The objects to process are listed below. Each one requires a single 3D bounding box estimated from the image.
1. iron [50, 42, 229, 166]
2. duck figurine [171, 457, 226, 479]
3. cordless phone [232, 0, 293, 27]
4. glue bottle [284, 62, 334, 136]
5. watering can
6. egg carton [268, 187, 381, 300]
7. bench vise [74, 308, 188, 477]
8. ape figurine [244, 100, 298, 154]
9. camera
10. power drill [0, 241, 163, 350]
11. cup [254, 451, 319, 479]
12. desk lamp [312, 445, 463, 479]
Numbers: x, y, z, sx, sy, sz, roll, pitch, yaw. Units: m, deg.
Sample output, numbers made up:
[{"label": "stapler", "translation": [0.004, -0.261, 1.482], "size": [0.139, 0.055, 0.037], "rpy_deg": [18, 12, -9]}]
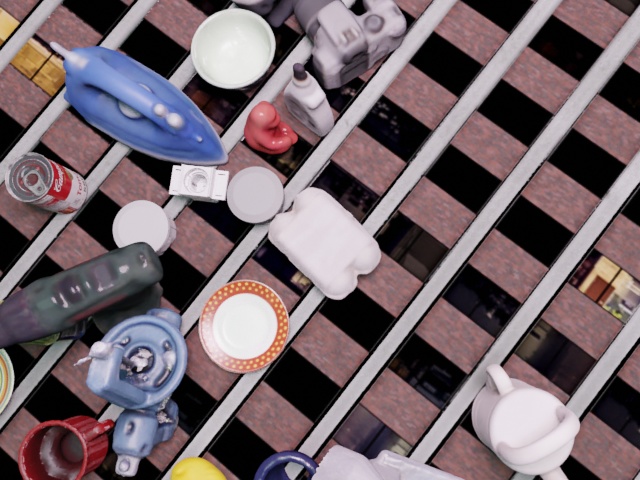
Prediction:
[{"label": "iron", "translation": [-0.251, -0.192, 0.804], "size": [0.258, 0.141, 0.119], "rpy_deg": [30, 86, 7]}, {"label": "duck figurine", "translation": [-0.166, 0.344, 0.757], "size": [0.077, 0.086, 0.104], "rpy_deg": [-32, 82, 0]}, {"label": "cordless phone", "translation": [-0.068, -0.401, 0.797], "size": [0.094, 0.185, 0.147], "rpy_deg": [37, 87, 8]}, {"label": "glue bottle", "translation": [-0.019, -0.197, 0.773], "size": [0.078, 0.173, 0.037], "rpy_deg": [42, 87, 8]}, {"label": "watering can", "translation": [0.256, 0.233, 0.688], "size": [0.172, 0.194, 0.101], "rpy_deg": [39, 87, 8]}, {"label": "egg carton", "translation": [0.007, 0.003, 0.798], "size": [0.150, 0.069, 0.107], "rpy_deg": [43, 87, 8]}, {"label": "bench vise", "translation": [-0.224, 0.189, 0.714], "size": [0.121, 0.220, 0.207], "rpy_deg": [-12, 82, 3]}, {"label": "ape figurine", "translation": [-0.075, -0.165, 0.814], "size": [0.076, 0.092, 0.078], "rpy_deg": [-9, 82, 3]}, {"label": "camera", "translation": [0.032, -0.315, 0.822], "size": [0.143, 0.101, 0.137], "rpy_deg": [-33, 82, -1]}, {"label": "power drill", "translation": [-0.297, 0.081, 0.738], "size": [0.229, 0.208, 0.075], "rpy_deg": [-29, 81, 0]}, {"label": "cup", "translation": [-0.032, 0.327, 0.746], "size": [0.091, 0.095, 0.118], "rpy_deg": [-13, 82, 2]}, {"label": "desk lamp", "translation": [0.083, 0.321, 0.679], "size": [0.203, 0.213, 0.118], "rpy_deg": [17, 84, 6]}]
